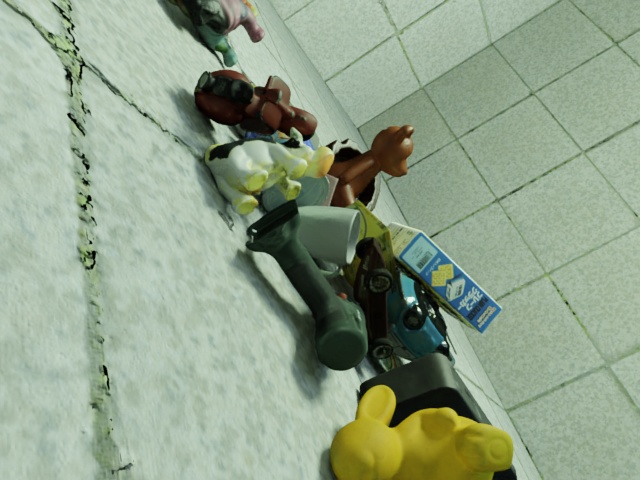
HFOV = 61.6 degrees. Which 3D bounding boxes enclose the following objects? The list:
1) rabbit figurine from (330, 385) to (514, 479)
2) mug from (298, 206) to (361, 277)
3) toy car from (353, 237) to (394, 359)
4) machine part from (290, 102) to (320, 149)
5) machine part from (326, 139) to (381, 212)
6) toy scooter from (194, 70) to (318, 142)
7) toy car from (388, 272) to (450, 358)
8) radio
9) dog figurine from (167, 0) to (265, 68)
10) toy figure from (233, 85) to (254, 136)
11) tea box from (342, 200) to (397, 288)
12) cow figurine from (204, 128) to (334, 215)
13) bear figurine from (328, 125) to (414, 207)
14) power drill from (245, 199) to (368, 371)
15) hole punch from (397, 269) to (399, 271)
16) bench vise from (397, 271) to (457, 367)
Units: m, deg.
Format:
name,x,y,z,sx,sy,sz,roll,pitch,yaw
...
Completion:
name,x,y,z,sx,sy,sz,roll,pitch,yaw
rabbit figurine,0.087,0.218,0.563,0.173,0.121,0.162,9,13,-22
mug,-0.002,-0.002,0.788,0.081,0.107,0.109,-53,154,-58
toy car,0.075,0.086,0.785,0.089,0.053,0.201,-97,180,-51
machine part,-0.071,-0.232,1.087,0.243,0.079,0.079,39,24,-57
machine part,0.056,-0.128,1.166,0.179,0.056,0.179,9,75,-39
toy scooter,-0.093,-0.187,0.724,0.184,0.075,0.135,18,-2,3
toy car,0.145,0.142,0.902,0.161,0.103,0.109,54,21,-23
radio,0.165,0.268,0.737,0.229,0.131,0.073,54,16,-23
dog figurine,-0.204,-0.433,0.971,0.219,0.108,0.192,33,30,-58
toy figure,-0.086,-0.188,0.925,0.180,0.082,0.089,36,7,-44
tea box,0.078,0.027,0.936,0.098,0.068,0.169,47,-17,43
cow figurine,-0.063,-0.101,0.699,0.167,0.068,0.098,-23,59,-41
bear figurine,0.103,-0.122,0.999,0.132,0.196,0.120,62,2,-5
power drill,-0.011,0.055,0.687,0.207,0.086,0.232,63,3,-15
hole punch,0.140,0.033,1.143,0.142,0.116,0.092,14,82,-77
bench vise,0.174,0.156,1.079,0.223,0.129,0.241,47,-6,-10
